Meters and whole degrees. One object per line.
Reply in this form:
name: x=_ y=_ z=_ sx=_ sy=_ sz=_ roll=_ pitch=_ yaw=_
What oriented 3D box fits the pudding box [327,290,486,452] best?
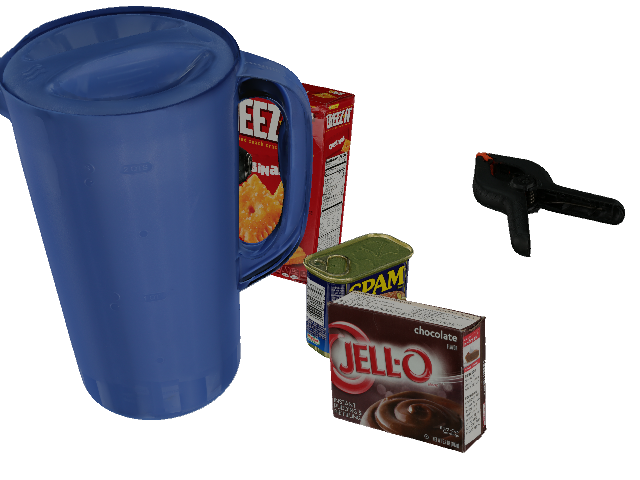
pudding box: x=0.060 y=0.089 z=0.747 sx=0.114 sy=0.090 sz=0.039 roll=8 pitch=21 yaw=34

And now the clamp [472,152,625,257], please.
clamp: x=0.214 y=-0.044 z=1.054 sx=0.120 sy=0.039 sz=0.171 roll=-9 pitch=34 yaw=-15

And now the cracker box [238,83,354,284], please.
cracker box: x=-0.056 y=-0.071 z=1.205 sx=0.164 sy=0.214 sz=0.072 roll=16 pitch=23 yaw=26

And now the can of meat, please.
can of meat: x=0.033 y=0.050 z=0.964 sx=0.101 sy=0.084 sz=0.058 roll=-19 pitch=32 yaw=-37

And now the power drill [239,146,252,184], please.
power drill: x=-0.150 y=-0.008 z=0.960 sx=0.184 sy=0.188 sz=0.057 roll=3 pitch=27 yaw=6

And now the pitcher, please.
pitcher: x=-0.098 y=-0.009 z=0.652 sx=0.149 sy=0.243 sz=0.144 roll=28 pitch=46 yaw=34
